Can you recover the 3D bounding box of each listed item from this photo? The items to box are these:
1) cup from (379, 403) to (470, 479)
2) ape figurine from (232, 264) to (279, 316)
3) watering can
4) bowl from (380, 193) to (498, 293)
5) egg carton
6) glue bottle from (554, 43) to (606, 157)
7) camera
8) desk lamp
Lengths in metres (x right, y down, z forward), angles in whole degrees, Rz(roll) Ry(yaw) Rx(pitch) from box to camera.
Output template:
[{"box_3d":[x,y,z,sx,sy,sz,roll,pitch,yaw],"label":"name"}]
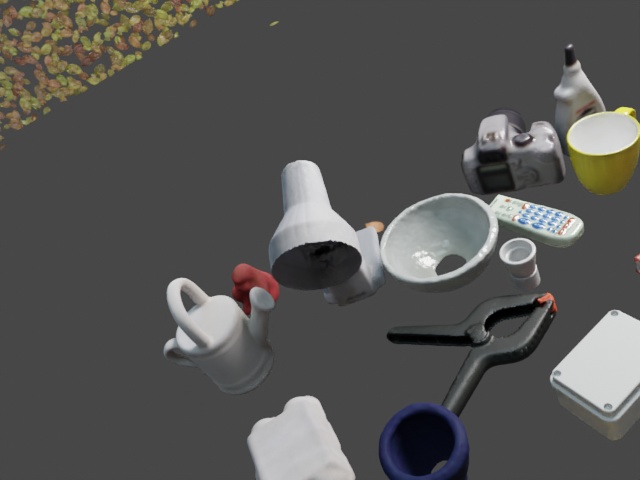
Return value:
[{"box_3d":[0.117,0.240,0.586,0.091,0.095,0.117,-14,42,21],"label":"cup"},{"box_3d":[-0.110,0.074,0.919,0.076,0.092,0.077,-44,40,-15],"label":"ape figurine"},{"box_3d":[-0.145,0.123,0.807,0.173,0.195,0.100,-38,39,-8],"label":"watering can"},{"box_3d":[0.173,0.017,0.805,0.167,0.075,0.167,-18,40,17],"label":"bowl"},{"box_3d":[-0.024,0.262,0.678,0.107,0.070,0.150,-34,38,-2],"label":"egg carton"},{"box_3d":[0.372,-0.207,0.833,0.078,0.174,0.037,-36,39,-5],"label":"glue bottle"},{"box_3d":[0.296,-0.154,0.886,0.142,0.101,0.137,-7,45,28],"label":"camera"},{"box_3d":[0.008,0.003,0.818,0.117,0.214,0.203,-21,40,14],"label":"desk lamp"}]
